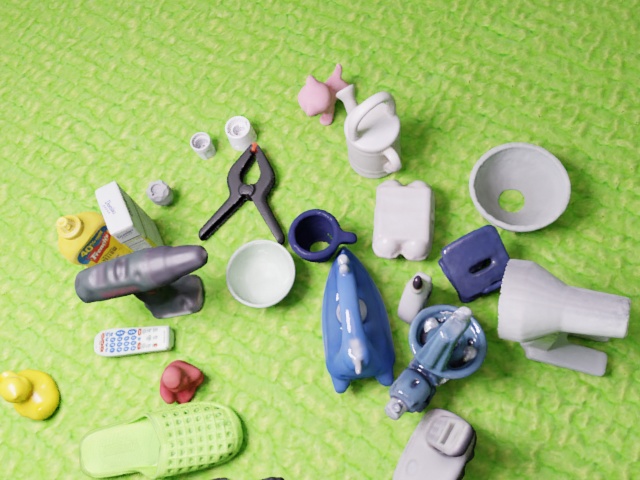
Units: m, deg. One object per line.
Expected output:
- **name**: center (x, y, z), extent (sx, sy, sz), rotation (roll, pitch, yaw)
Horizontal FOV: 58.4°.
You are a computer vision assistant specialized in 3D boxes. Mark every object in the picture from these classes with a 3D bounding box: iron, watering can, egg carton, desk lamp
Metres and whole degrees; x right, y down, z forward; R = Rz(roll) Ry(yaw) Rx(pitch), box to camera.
- **iron**: center (0.050, 0.111, 0.936), extent (0.118, 0.141, 0.258), rotation (-10, 70, 4)
- **watering can**: center (0.087, -0.198, 1.012), extent (0.172, 0.194, 0.101), rotation (34, 78, 17)
- **egg carton**: center (0.149, -0.036, 1.013), extent (0.107, 0.069, 0.150), rotation (2, 71, 8)
- **desk lamp**: center (0.357, 0.116, 0.857), extent (0.203, 0.214, 0.118), rotation (13, 73, 12)

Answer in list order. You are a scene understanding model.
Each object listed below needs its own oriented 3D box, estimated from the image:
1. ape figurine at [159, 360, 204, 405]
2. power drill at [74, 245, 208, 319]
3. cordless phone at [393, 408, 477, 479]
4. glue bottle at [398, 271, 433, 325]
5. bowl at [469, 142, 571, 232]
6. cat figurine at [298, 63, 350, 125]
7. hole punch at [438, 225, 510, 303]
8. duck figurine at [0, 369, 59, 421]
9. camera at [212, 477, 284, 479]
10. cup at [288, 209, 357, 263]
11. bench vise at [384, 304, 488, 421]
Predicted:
- **ape figurine**: center (-0.237, 0.234, 0.955), extent (0.078, 0.092, 0.076), rotation (-20, 69, 0)
- **power drill**: center (-0.270, 0.069, 0.955), extent (0.229, 0.208, 0.075), rotation (-11, 69, 3)
- **cordless phone**: center (0.169, 0.317, 0.825), extent (0.094, 0.185, 0.148), rotation (25, 76, 15)
- **glue bottle**: center (0.155, 0.084, 0.915), extent (0.037, 0.173, 0.078), rotation (27, 76, 16)
- **bowl**: center (0.343, -0.082, 1.002), extent (0.167, 0.075, 0.167), rotation (-2, 70, 7)
- **cat figurine**: center (0.006, -0.281, 1.092), extent (0.067, 0.118, 0.128), rotation (36, 79, 18)
- **hole punch**: center (0.266, 0.041, 0.960), extent (0.108, 0.091, 0.101), rotation (-28, 69, -3)
- **duck figurine**: center (-0.507, 0.263, 0.982), extent (0.104, 0.086, 0.077), rotation (39, 79, 18)
- **camera**: center (-0.112, 0.426, 0.867), extent (0.137, 0.101, 0.143), rotation (-17, 69, 1)
- **cup**: center (0.009, 0.004, 1.004), extent (0.117, 0.095, 0.092), rotation (4, 71, 9)
- **bench vise**: center (0.180, 0.181, 0.853), extent (0.121, 0.220, 0.207), rotation (19, 74, 14)
